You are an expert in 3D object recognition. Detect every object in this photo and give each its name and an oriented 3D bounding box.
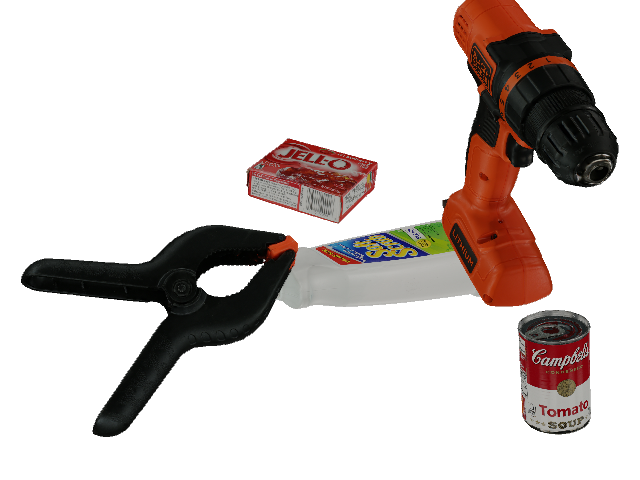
[{"bbox_3d":[0.132,-0.047,0.703,0.057,0.188,0.184,-8,43,-11],"label":"power drill"},{"bbox_3d":[-0.098,0.032,0.671,0.171,0.120,0.039,-32,-11,-24],"label":"clamp"},{"bbox_3d":[0.054,0.034,1.150,0.250,0.068,0.103,-10,31,-20],"label":"bleach bottle"},{"bbox_3d":[-0.007,-0.053,0.902,0.089,0.030,0.073,18,33,21],"label":"gelatin box"},{"bbox_3d":[0.228,0.128,1.039,0.068,0.102,0.068,-6,21,2],"label":"soup can"}]
